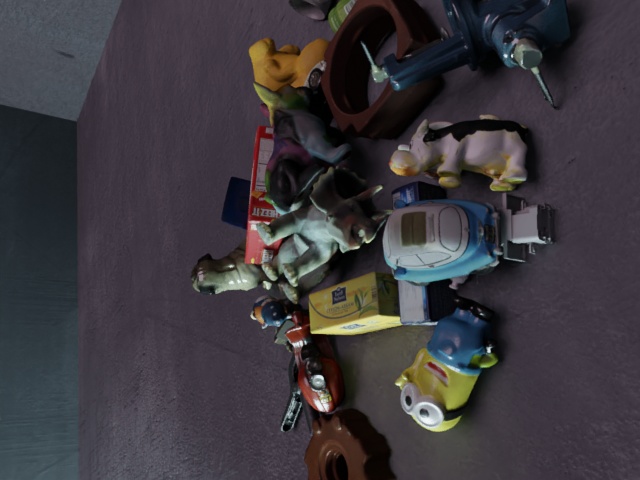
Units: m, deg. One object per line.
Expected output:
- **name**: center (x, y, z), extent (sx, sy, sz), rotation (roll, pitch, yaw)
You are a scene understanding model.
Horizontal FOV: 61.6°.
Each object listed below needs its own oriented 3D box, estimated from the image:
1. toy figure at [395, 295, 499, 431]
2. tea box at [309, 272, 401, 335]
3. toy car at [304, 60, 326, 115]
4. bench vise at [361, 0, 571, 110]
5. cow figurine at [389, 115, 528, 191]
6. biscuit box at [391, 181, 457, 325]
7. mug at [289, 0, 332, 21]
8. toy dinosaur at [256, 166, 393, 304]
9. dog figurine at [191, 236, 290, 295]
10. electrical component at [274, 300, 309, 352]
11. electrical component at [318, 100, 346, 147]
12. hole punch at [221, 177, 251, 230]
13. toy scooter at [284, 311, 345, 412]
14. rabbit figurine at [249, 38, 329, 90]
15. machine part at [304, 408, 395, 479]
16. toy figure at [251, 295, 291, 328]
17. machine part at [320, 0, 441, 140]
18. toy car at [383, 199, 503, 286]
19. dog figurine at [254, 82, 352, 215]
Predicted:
- **toy figure**: center (0.172, 0.163, 0.694), extent (0.180, 0.089, 0.082), rotation (-66, 23, 7)
- **tea box**: center (0.068, 0.103, 0.835), extent (0.170, 0.098, 0.068), rotation (-25, 63, 52)
- **toy car**: center (-0.012, -0.254, 1.038), extent (0.201, 0.073, 0.056), rotation (-58, 42, 30)
- **bench vise**: center (0.182, -0.251, 0.692), extent (0.241, 0.128, 0.224), rotation (-22, 53, 15)
- **cow figurine**: center (0.176, -0.118, 0.686), extent (0.068, 0.167, 0.098), rotation (55, -137, -78)
- **biscuit box**: center (0.148, 0.019, 0.770), extent (0.059, 0.063, 0.202), rotation (-21, 66, 52)
- **mug**: center (-0.002, -0.511, 1.074), extent (0.110, 0.081, 0.107), rotation (20, 91, 60)
- **toy dinosaur**: center (0.000, 0.003, 0.910), extent (0.131, 0.192, 0.404), rotation (57, 166, 9)
- **dog figurine**: center (-0.157, 0.030, 1.087), extent (0.121, 0.190, 0.172), rotation (-11, 73, 53)
- **electrical component**: center (-0.055, 0.166, 1.045), extent (0.102, 0.045, 0.078), rotation (-59, 12, 24)
- **electrical component**: center (0.007, -0.195, 1.004), extent (0.119, 0.075, 0.048), rotation (-60, 42, 23)
- **hole punch**: center (-0.151, -0.077, 1.191), extent (0.116, 0.092, 0.142), rotation (21, 97, 51)
- **toy scooter**: center (-0.013, 0.192, 0.906), extent (0.135, 0.075, 0.184), rotation (71, 180, -52)
- **rabbit figurine**: center (-0.047, -0.340, 1.079), extent (0.173, 0.122, 0.162), rotation (-10, 77, 34)
- **machine part**: center (0.041, 0.364, 0.857), extent (0.179, 0.056, 0.179), rotation (-12, 75, 53)
- **toy figure**: center (-0.096, 0.136, 1.017), extent (0.064, 0.058, 0.154), rotation (-46, 6, -13)
- **machine part**: center (0.097, -0.280, 0.875), extent (0.201, 0.087, 0.201), rotation (-49, 47, 40)
- **toy car**: center (0.136, -0.001, 0.666), extent (0.162, 0.103, 0.109), rotation (-6, 77, 43)
- **dog figurine**: center (-0.057, -0.168, 0.916), extent (0.191, 0.108, 0.219), rotation (-40, 71, -8)
